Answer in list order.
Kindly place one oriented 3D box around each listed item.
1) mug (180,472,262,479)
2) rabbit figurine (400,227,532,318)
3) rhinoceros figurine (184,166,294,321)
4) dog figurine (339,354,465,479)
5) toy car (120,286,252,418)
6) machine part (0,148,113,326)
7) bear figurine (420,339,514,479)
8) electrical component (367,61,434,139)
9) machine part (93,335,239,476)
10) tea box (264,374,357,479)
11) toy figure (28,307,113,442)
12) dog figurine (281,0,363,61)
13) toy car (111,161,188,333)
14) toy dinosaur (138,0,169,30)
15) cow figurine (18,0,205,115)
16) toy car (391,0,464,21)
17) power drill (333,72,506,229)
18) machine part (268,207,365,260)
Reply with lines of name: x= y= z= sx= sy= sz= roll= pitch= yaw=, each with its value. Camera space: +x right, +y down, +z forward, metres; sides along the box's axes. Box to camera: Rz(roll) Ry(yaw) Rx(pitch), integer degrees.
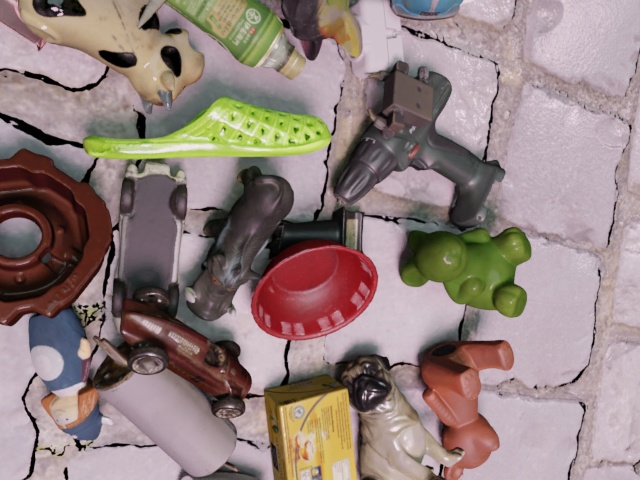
mug: x=-0.115 y=0.338 z=0.656 sx=0.107 sy=0.081 sz=0.109 roll=8 pitch=86 yaw=-34
rabbit figurine: x=0.184 y=0.023 z=0.727 sx=0.170 sy=0.159 sz=0.121 roll=20 pitch=83 yaw=-42
rhinoceros figurine: x=-0.091 y=0.007 z=0.626 sx=0.073 sy=0.112 sz=0.190 roll=27 pitch=102 yaw=-28
dog figurine: x=0.075 y=0.269 z=0.743 sx=0.172 sy=0.121 sz=0.191 roll=-47 pitch=75 yaw=19
toy car: x=-0.136 y=0.123 z=0.581 sx=0.053 sy=0.089 sz=0.202 roll=-22 pitch=136 yaw=15
machine part: x=-0.305 y=-0.001 z=0.544 sx=0.179 sy=0.056 sz=0.179 roll=5 pitch=75 yaw=-19
bear figurine: x=0.217 y=0.248 z=0.771 sx=0.120 sy=0.132 sz=0.195 roll=-21 pitch=95 yaw=-33
electrical component: x=0.102 y=-0.179 z=0.683 sx=0.078 sy=0.045 sz=0.102 roll=10 pitch=71 yaw=-28
machine part: x=-0.170 y=0.189 z=0.608 sx=0.079 sy=0.079 sz=0.243 roll=-43 pitch=120 yaw=-16
tea box: x=-0.011 y=0.274 z=0.703 sx=0.098 sy=0.068 sz=0.169 roll=-7 pitch=95 yaw=-23
toy figure: x=-0.276 y=0.152 z=0.586 sx=0.058 sy=0.064 sz=0.154 roll=-18 pitch=97 yaw=-48
dog figurine: x=0.019 y=-0.336 z=0.657 sx=0.191 sy=0.109 sz=0.219 roll=-32 pitch=124 yaw=-48
toy car: x=-0.195 y=0.011 z=0.614 sx=0.073 sy=0.056 sz=0.201 roll=5 pitch=90 yaw=-17
toy dinosaur: x=-0.113 y=-0.404 z=0.520 sx=0.192 sy=0.131 sz=0.404 roll=-20 pitch=126 yaw=-62
cow figurine: x=-0.207 y=-0.212 z=0.560 sx=0.195 sy=0.086 sz=0.127 roll=13 pitch=88 yaw=-43
toy car: x=0.140 y=-0.358 z=0.649 sx=0.109 sy=0.103 sz=0.161 roll=-1 pitch=95 yaw=-11
power drill: x=0.146 y=-0.100 z=0.750 sx=0.207 sy=0.086 sz=0.232 roll=32 pitch=78 yaw=-14
machine part: x=-0.001 y=-0.002 z=0.708 sx=0.139 sy=0.039 sz=0.084 roll=-5 pitch=104 yaw=-25
